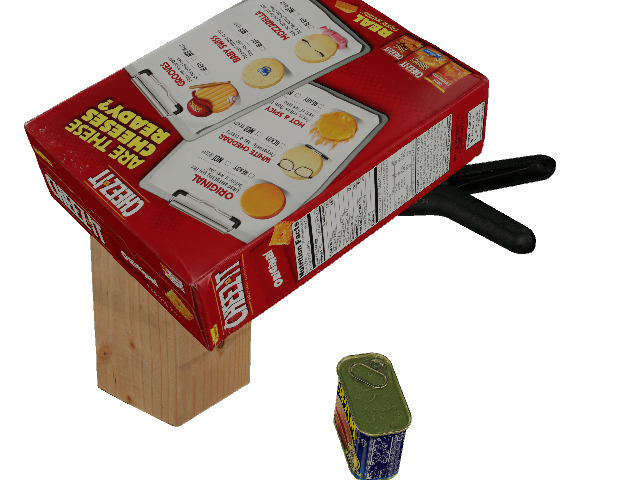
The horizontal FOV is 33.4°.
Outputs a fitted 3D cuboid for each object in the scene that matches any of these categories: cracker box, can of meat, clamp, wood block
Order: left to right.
[{"bbox_3d":[-0.111,0.022,0.807,0.090,0.206,0.090,20,29,32],"label":"wood block"},{"bbox_3d":[-0.034,-0.058,0.624,0.213,0.072,0.164,-36,55,-22],"label":"cracker box"},{"bbox_3d":[0.049,0.178,1.067,0.057,0.084,0.102,-7,43,-12],"label":"can of meat"},{"bbox_3d":[0.117,-0.052,1.003,0.210,0.036,0.164,13,32,21],"label":"clamp"}]
